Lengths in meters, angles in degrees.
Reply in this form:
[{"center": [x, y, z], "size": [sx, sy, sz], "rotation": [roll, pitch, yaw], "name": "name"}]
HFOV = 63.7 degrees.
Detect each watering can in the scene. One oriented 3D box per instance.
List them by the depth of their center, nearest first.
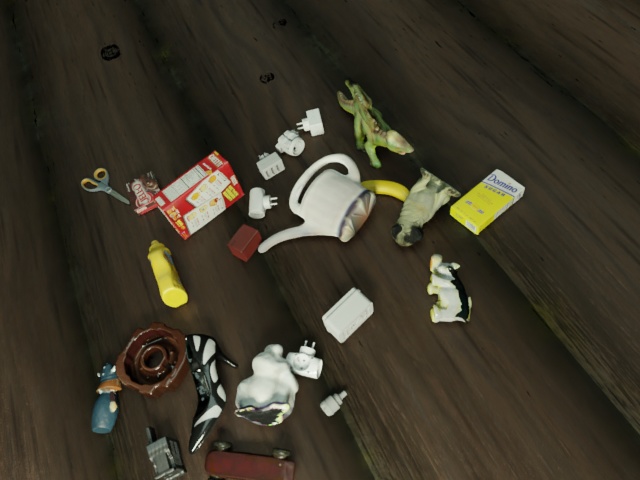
[{"center": [0.004, -0.069, 1.363], "size": [0.226, 0.102, 0.350], "rotation": [31, 81, 24], "name": "watering can"}]

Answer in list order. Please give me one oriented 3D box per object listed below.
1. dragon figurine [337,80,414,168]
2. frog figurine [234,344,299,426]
[{"center": [0.127, -0.357, 1.436], "size": [0.122, 0.238, 0.417], "rotation": [-33, 61, -4], "name": "dragon figurine"}, {"center": [-0.118, 0.319, 1.142], "size": [0.137, 0.120, 0.163], "rotation": [-19, 40, 15], "name": "frog figurine"}]
